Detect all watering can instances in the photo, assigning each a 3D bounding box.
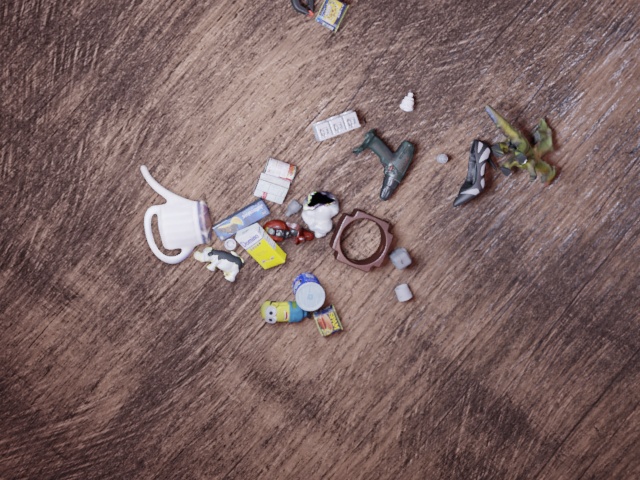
[{"bbox_3d":[-0.490,-0.092,1.756,0.224,0.105,0.345,-8,100,-7],"label":"watering can"}]

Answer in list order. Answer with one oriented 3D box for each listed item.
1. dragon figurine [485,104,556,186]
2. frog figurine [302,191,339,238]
[{"bbox_3d":[0.764,-0.365,1.903,0.246,0.122,0.406,-37,108,-26],"label":"dragon figurine"},{"bbox_3d":[0.006,-0.093,1.845,0.138,0.125,0.156,-26,138,-11],"label":"frog figurine"}]
